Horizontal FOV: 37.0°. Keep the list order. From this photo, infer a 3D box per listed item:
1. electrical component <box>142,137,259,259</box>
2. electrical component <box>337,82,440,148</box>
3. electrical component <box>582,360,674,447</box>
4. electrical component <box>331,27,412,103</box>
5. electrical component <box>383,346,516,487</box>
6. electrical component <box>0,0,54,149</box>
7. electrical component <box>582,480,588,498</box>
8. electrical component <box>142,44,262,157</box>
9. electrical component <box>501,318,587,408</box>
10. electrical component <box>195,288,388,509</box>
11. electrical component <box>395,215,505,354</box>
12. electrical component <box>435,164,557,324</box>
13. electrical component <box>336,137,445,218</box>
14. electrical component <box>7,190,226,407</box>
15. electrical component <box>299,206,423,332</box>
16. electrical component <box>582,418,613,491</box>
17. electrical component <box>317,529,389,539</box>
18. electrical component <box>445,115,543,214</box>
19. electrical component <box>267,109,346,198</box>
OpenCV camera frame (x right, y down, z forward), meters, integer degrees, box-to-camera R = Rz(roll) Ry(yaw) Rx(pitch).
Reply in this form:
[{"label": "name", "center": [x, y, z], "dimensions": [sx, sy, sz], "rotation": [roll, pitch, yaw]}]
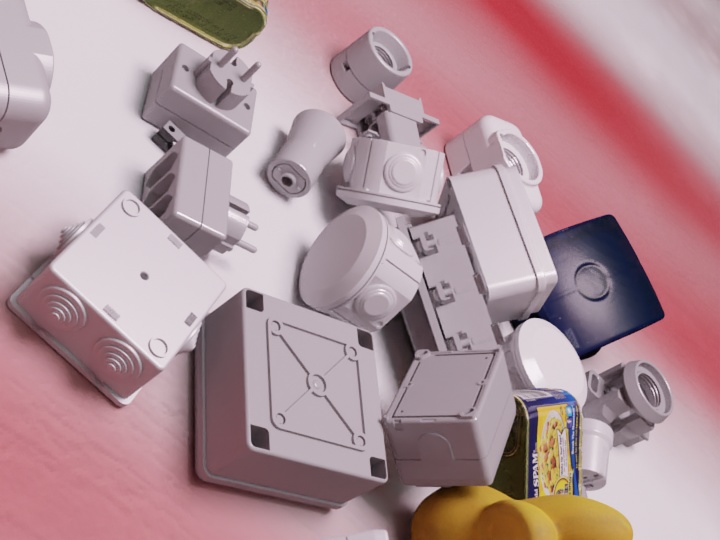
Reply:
[{"label": "electrical component", "center": [-0.097, -0.035, 0.693], "dimensions": [0.077, 0.047, 0.065], "rotation": [27, 46, -32]}, {"label": "electrical component", "center": [0.026, -0.112, 0.889], "dimensions": [0.081, 0.042, 0.063], "rotation": [13, 57, -40]}, {"label": "electrical component", "center": [0.232, 0.112, 0.930], "dimensions": [0.078, 0.057, 0.058], "rotation": [42, 39, -16]}, {"label": "electrical component", "center": [0.011, -0.173, 0.913], "dimensions": [0.055, 0.047, 0.055], "rotation": [27, 45, -32]}, {"label": "electrical component", "center": [0.063, 0.094, 0.700], "dimensions": [0.096, 0.062, 0.061], "rotation": [-56, 136, -55]}, {"label": "electrical component", "center": [-0.218, -0.120, 0.622], "dimensions": [0.059, 0.054, 0.095], "rotation": [1, 63, -47]}, {"label": "electrical component", "center": [0.154, 0.165, 0.821], "dimensions": [0.044, 0.044, 0.065], "rotation": [11, 60, -42]}, {"label": "electrical component", "center": [-0.098, -0.124, 0.735], "dimensions": [0.066, 0.077, 0.047], "rotation": [30, 44, -29]}, {"label": "electrical component", "center": [0.139, 0.083, 0.856], "dimensions": [0.080, 0.051, 0.080], "rotation": [27, 45, -32]}, {"label": "electrical component", "center": [-0.043, 0.080, 0.658], "dimensions": [0.109, 0.056, 0.108], "rotation": [22, 48, -36]}, {"label": "electrical component", "center": [0.062, 0.025, 0.796], "dimensions": [0.078, 0.063, 0.121], "rotation": [73, 0, -68]}, {"label": "electrical component", "center": [0.108, -0.019, 0.863], "dimensions": [0.057, 0.078, 0.113], "rotation": [-12, 67, -11]}, {"label": "electrical component", "center": [0.024, -0.070, 0.816], "dimensions": [0.080, 0.080, 0.051], "rotation": [7, 95, -44]}, {"label": "electrical component", "center": [-0.135, 0.014, 0.615], "dimensions": [0.100, 0.048, 0.099], "rotation": [45, 40, -12]}, {"label": "electrical component", "center": [0.000, 0.000, 0.747], "dimensions": [0.051, 0.080, 0.080], "rotation": [36, 41, -32]}, {"label": "electrical component", "center": [0.182, 0.149, 0.865], "dimensions": [0.040, 0.040, 0.046], "rotation": [36, 47, -24]}, {"label": "electrical component", "center": [-0.002, 0.187, 0.595], "dimensions": [0.061, 0.096, 0.061], "rotation": [-9, 62, -4]}, {"label": "electrical component", "center": [0.122, -0.086, 0.957], "dimensions": [0.054, 0.059, 0.095], "rotation": [13, 54, -41]}, {"label": "electrical component", "center": [-0.042, -0.084, 0.796], "dimensions": [0.044, 0.044, 0.065], "rotation": [43, 43, -15]}]
